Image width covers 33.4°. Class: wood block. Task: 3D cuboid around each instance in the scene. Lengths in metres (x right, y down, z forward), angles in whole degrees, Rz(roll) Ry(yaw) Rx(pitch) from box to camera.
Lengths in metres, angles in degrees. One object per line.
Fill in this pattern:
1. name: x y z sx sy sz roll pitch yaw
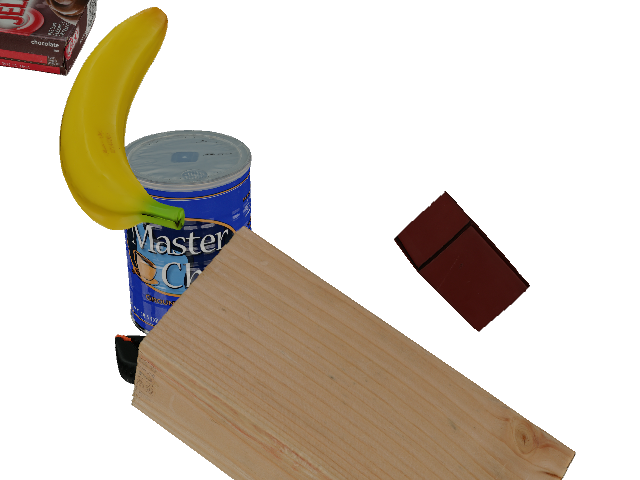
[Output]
1. wood block: 0.012 0.098 0.560 0.206 0.090 0.090 34 -31 8

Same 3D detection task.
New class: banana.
1. banana: -0.121 -0.071 0.639 0.069 0.198 0.037 -4 -41 -8

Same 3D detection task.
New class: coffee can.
1. coffee can: -0.105 -0.004 0.852 0.103 0.140 0.103 1 28 0

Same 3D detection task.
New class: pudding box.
1. pudding box: -0.238 -0.181 0.875 0.090 0.039 0.113 9 35 -2

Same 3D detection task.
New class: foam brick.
1. foam brick: 0.101 0.016 0.759 0.078 0.051 0.053 44 8 -31

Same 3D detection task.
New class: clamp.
1. clamp: -0.145 0.133 1.085 0.210 0.036 0.164 9 18 34
